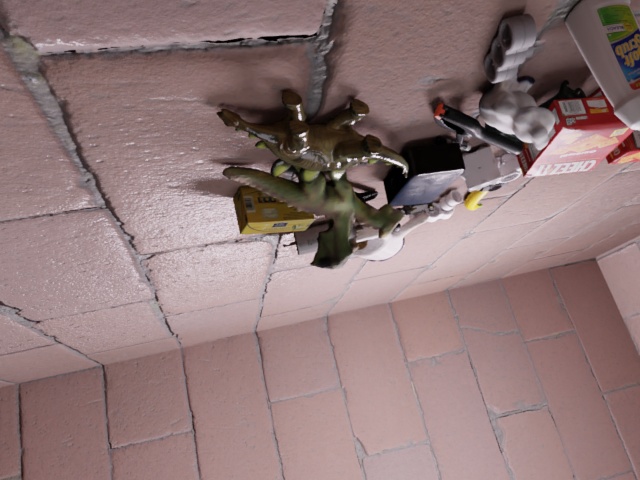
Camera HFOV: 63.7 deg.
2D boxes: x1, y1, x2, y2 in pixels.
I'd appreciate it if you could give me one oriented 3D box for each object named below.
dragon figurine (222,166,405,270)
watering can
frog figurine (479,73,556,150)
[{"bbox_3d":[0.003,-0.056,1.112,0.412,0.246,0.120,-7,164,-27],"label":"dragon figurine"},{"bbox_3d":[0.205,-0.004,1.618,0.345,0.105,0.223,-17,164,26],"label":"watering can"},{"bbox_3d":[0.383,-0.234,0.996,0.121,0.162,0.137,-24,159,28],"label":"frog figurine"}]
